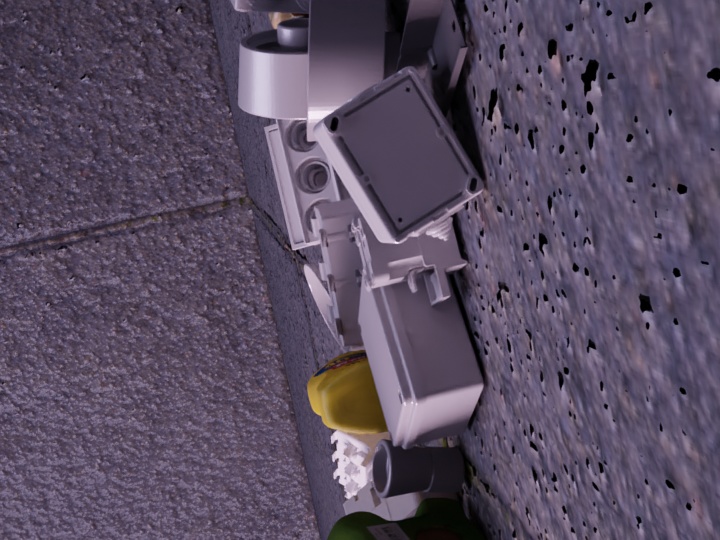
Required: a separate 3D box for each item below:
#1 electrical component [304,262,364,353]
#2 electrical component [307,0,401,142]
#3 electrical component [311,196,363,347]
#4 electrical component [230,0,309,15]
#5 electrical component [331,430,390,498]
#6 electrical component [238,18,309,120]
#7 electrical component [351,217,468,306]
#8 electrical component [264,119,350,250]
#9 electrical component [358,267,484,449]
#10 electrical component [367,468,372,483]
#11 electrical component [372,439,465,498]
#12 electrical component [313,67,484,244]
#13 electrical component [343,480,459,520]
[{"bbox_3d":[-0.013,0.036,1.053,0.099,0.064,0.099,168,90,-82],"label":"electrical component"},{"bbox_3d":[-0.004,-0.139,0.717,0.108,0.060,0.108,-178,90,-88],"label":"electrical component"},{"bbox_3d":[0.000,0.000,0.917,0.078,0.063,0.121,-124,23,-69],"label":"electrical component"},{"bbox_3d":[-0.066,-0.244,0.881,0.099,0.100,0.048,-116,28,-58],"label":"electrical component"},{"bbox_3d":[0.012,0.181,1.055,0.063,0.078,0.121,25,149,18],"label":"electrical component"},{"bbox_3d":[-0.042,-0.160,0.827,0.108,0.108,0.060,-119,25,-63],"label":"electrical component"},{"bbox_3d":[0.030,-0.016,0.691,0.042,0.064,0.081,119,138,-79],"label":"electrical component"},{"bbox_3d":[-0.037,-0.087,1.030,0.063,0.079,0.121,11,-115,-75],"label":"electrical component"},{"bbox_3d":[0.040,0.056,0.753,0.108,0.056,0.108,95,161,-64],"label":"electrical component"},{"bbox_3d":[0.040,0.204,0.978,0.078,0.058,0.057,90,162,-57],"label":"electrical component"},{"bbox_3d":[0.046,0.152,0.820,0.044,0.065,0.044,-176,90,-73],"label":"electrical component"},{"bbox_3d":[0.023,-0.058,0.618,0.096,0.062,0.061,58,174,-6],"label":"electrical component"},{"bbox_3d":[0.035,0.200,0.890,0.089,0.050,0.055,-46,46,34],"label":"electrical component"}]
